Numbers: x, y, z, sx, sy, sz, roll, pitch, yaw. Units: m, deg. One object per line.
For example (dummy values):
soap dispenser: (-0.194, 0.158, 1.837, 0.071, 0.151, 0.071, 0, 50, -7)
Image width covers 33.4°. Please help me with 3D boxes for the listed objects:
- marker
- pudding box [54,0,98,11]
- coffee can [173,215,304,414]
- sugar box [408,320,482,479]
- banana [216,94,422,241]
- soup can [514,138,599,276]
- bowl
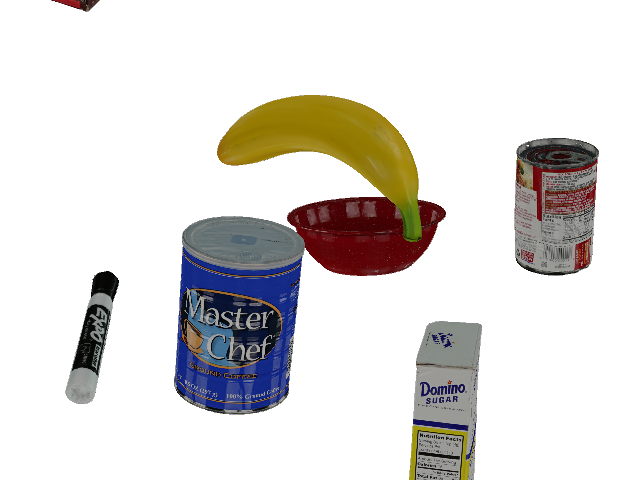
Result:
marker: (-0.155, 0.062, 0.732, 0.020, 0.020, 0.121, 0, 37, -1)
pudding box: (-0.193, -0.222, 0.806, 0.090, 0.039, 0.113, 18, 38, 5)
coffee can: (-0.071, 0.062, 0.914, 0.103, 0.140, 0.103, 5, 22, -2)
sugar box: (0.086, 0.153, 0.750, 0.048, 0.176, 0.093, 2, 14, 11)
banana: (-0.002, -0.061, 0.690, 0.037, 0.069, 0.198, 17, 6, -44)
soup can: (0.202, -0.029, 0.916, 0.068, 0.102, 0.068, -3, 24, 1)
bowl: (0.048, -0.002, 1.086, 0.162, 0.055, 0.162, -3, 14, 0)
